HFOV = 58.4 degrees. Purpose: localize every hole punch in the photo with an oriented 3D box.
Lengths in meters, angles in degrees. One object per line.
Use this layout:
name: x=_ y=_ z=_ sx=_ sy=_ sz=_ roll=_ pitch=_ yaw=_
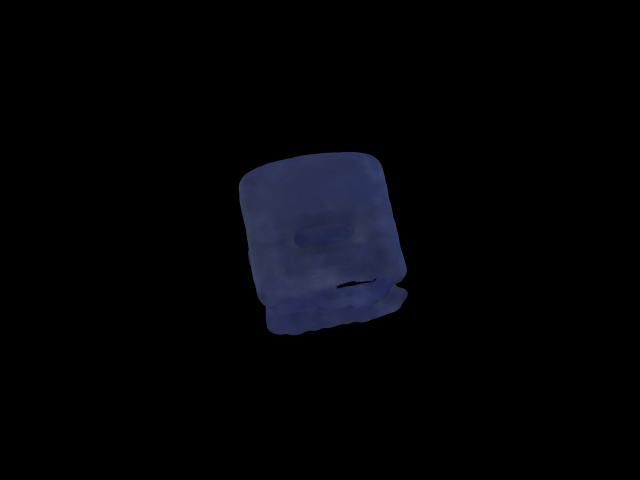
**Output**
hole punch: x=0.004 y=0.001 z=0.400 sx=0.109 sy=0.091 sz=0.101 roll=-11 pitch=50 yaw=-9
